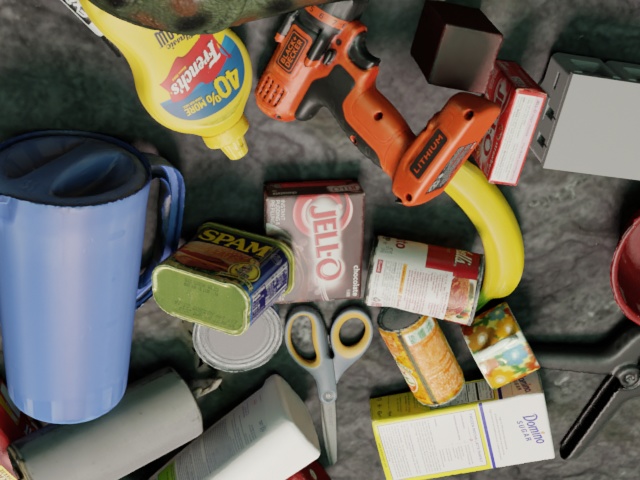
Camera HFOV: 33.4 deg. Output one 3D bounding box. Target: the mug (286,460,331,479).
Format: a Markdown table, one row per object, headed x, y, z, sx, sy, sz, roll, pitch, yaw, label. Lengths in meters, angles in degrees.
| x | y | z | sx | sy | sz | roll | pitch | yaw | label |
| --- | --- | --- | --- | --- | --- | --- | --- | --- | --- |
| -0.028 | 0.272 | 1.108 | 0.081 | 0.093 | 0.117 | -41 | 143 | 9 | mug |

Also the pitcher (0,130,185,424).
| x | y | z | sx | sy | sz | roll | pitch | yaw | label |
| --- | --- | --- | --- | --- | --- | --- | --- | --- | --- |
| -0.208 | 0.034 | 0.928 | 0.149 | 0.145 | 0.243 | 11 | 122 | 3 | pitcher |

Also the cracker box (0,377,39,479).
| x | y | z | sx | sy | sz | roll | pitch | yaw | label |
| --- | --- | --- | --- | --- | --- | --- | --- | --- | --- |
| -0.389 | 0.204 | 1.018 | 0.214 | 0.072 | 0.164 | -24 | 120 | 6 | cracker box |

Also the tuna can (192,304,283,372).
| x | y | z | sx | sy | sz | roll | pitch | yaw | label |
| --- | --- | --- | --- | --- | --- | --- | --- | --- | --- |
| -0.079 | 0.082 | 1.019 | 0.086 | 0.034 | 0.086 | -4 | 119 | -7 | tuna can |

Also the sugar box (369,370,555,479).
| x | y | z | sx | sy | sz | roll | pitch | yaw | label |
| --- | --- | --- | --- | --- | --- | --- | --- | --- | --- |
| 0.146 | 0.193 | 1.096 | 0.176 | 0.048 | 0.093 | -12 | 122 | 6 | sugar box |

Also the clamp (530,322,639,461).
| x | y | z | sx | sy | sz | roll | pitch | yaw | label |
| --- | --- | --- | --- | --- | --- | --- | --- | --- | --- |
| 0.306 | 0.129 | 1.102 | 0.210 | 0.036 | 0.164 | -33 | 118 | 13 | clamp |

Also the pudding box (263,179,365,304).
| x | y | z | sx | sy | sz | roll | pitch | yaw | label |
| --- | --- | --- | --- | --- | --- | --- | --- | --- | --- |
| -0.007 | 0.001 | 0.981 | 0.090 | 0.039 | 0.113 | -3 | 119 | -7 | pudding box |

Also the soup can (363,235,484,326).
| x | y | z | sx | sy | sz | roll | pitch | yaw | label |
| --- | --- | --- | --- | --- | --- | --- | --- | --- | --- |
| 0.095 | 0.037 | 0.987 | 0.102 | 0.068 | 0.068 | 11 | 118 | 4 | soup can |

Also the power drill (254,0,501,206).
| x | y | z | sx | sy | sz | roll | pitch | yaw | label |
| --- | --- | --- | --- | --- | --- | --- | --- | --- | --- |
| 0.049 | -0.133 | 0.848 | 0.188 | 0.057 | 0.185 | 44 | 124 | 18 | power drill |

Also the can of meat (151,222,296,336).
| x | y | z | sx | sy | sz | roll | pitch | yaw | label |
| --- | --- | --- | --- | --- | --- | --- | --- | --- | --- |
| -0.085 | 0.034 | 0.938 | 0.102 | 0.083 | 0.057 | 15 | 122 | 21 | can of meat |

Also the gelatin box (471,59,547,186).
| x | y | z | sx | sy | sz | roll | pitch | yaw | label |
| --- | --- | --- | --- | --- | --- | --- | --- | --- | --- |
| 0.160 | -0.103 | 0.929 | 0.030 | 0.073 | 0.089 | 7 | 118 | -12 | gelatin box |

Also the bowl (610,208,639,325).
| x | y | z | sx | sy | sz | roll | pitch | yaw | label |
| --- | --- | --- | --- | --- | --- | --- | --- | --- | --- |
| 0.349 | 0.008 | 1.030 | 0.162 | 0.055 | 0.162 | -4 | 119 | -7 | bowl |

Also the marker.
| x | y | z | sx | sy | sz | roll | pitch | yaw | label |
| --- | --- | --- | --- | --- | --- | --- | --- | --- | --- |
| -0.195 | -0.192 | 0.856 | 0.020 | 0.020 | 0.121 | -39 | 118 | 13 | marker |

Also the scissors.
| x | y | z | sx | sy | sz | roll | pitch | yaw | label |
| --- | --- | --- | --- | --- | --- | --- | --- | --- | --- |
| 0.024 | 0.143 | 1.079 | 0.096 | 0.016 | 0.201 | -20 | 120 | 3 | scissors |

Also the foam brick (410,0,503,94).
| x | y | z | sx | sy | sz | roll | pitch | yaw | label |
| --- | --- | --- | --- | --- | --- | --- | --- | --- | --- |
| 0.113 | -0.162 | 0.887 | 0.051 | 0.078 | 0.053 | 10 | 117 | -12 | foam brick |

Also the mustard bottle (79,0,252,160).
| x | y | z | sx | sy | sz | roll | pitch | yaw | label |
| --- | --- | --- | --- | --- | --- | --- | --- | --- | --- |
| -0.110 | -0.146 | 0.871 | 0.096 | 0.058 | 0.191 | -36 | 121 | -12 | mustard bottle |

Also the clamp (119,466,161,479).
| x | y | z | sx | sy | sz | roll | pitch | yaw | label |
| --- | --- | --- | --- | --- | --- | --- | --- | --- | --- |
| -0.197 | 0.253 | 1.094 | 0.171 | 0.039 | 0.120 | 9 | 121 | -20 | clamp |

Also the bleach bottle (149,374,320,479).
| x | y | z | sx | sy | sz | roll | pitch | yaw | label |
| --- | --- | --- | --- | --- | --- | --- | --- | --- | --- |
| -0.122 | 0.240 | 1.050 | 0.251 | 0.102 | 0.068 | -35 | 115 | 6 | bleach bottle |

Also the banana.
| x | y | z | sx | sy | sz | roll | pitch | yaw | label |
| --- | --- | --- | --- | --- | --- | --- | --- | --- | --- |
| 0.149 | -0.013 | 0.999 | 0.069 | 0.037 | 0.197 | -22 | 120 | 3 | banana |
